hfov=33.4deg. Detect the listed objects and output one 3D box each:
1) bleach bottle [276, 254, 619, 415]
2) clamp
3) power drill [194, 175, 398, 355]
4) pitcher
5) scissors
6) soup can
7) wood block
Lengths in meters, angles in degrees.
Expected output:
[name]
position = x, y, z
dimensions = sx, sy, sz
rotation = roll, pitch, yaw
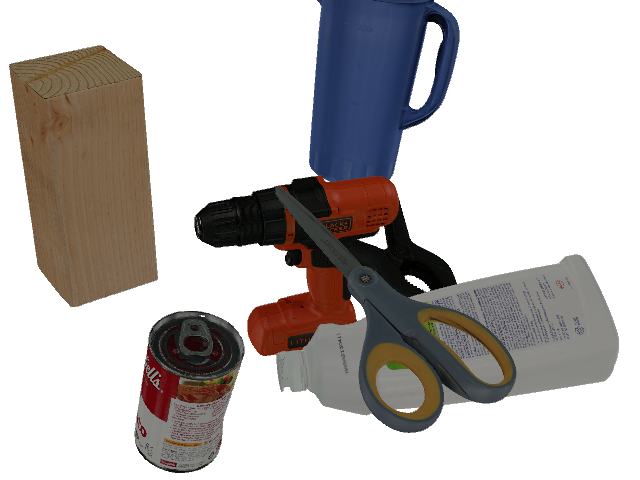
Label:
[bleach bottle]
position = 0.091, 0.077, 0.815
dimensions = 0.250, 0.102, 0.068
rotation = -7, -43, -6
[clamp]
position = 0.072, 0.023, 1.172
dimensions = 0.164, 0.036, 0.210
rotation = -15, 50, -33
[power drill]
position = -0.026, 0.025, 0.982
dimensions = 0.184, 0.188, 0.057
rotation = -8, 47, -15
[pitcher]
position = 0.063, -0.189, 1.288
dimensions = 0.144, 0.243, 0.149
rotation = -4, 28, -23
[scissors]
position = 0.020, 0.041, 0.626
dimensions = 0.202, 0.016, 0.096
rotation = 33, 53, 24
[soup can]
position = -0.097, 0.111, 0.777
dimensions = 0.068, 0.102, 0.068
rotation = 10, 36, -7
[wood block]
position = -0.211, -0.057, 0.962
dimensions = 0.090, 0.206, 0.090
rotation = -18, 36, -28
